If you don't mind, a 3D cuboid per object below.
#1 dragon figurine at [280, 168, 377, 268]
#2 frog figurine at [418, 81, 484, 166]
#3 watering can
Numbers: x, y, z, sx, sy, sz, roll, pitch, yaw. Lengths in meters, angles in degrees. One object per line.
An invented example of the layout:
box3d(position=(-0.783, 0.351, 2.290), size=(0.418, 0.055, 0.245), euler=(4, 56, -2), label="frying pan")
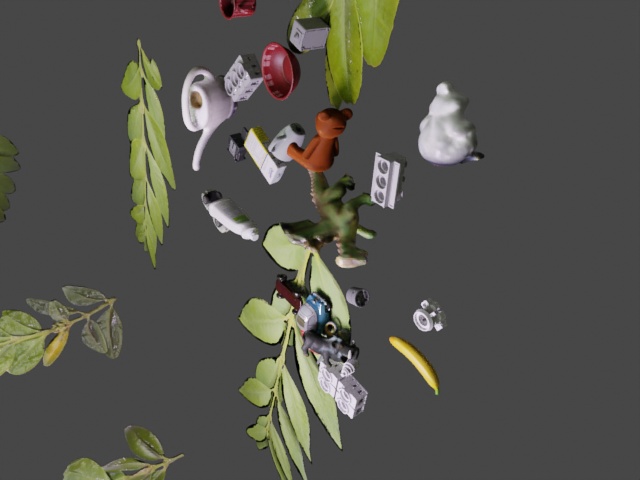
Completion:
box3d(position=(0.004, -0.070, 1.385), size=(0.416, 0.245, 0.119), euler=(43, 144, 31), label="dragon figurine")
box3d(position=(0.257, -0.235, 1.044), size=(0.139, 0.123, 0.156), euler=(-132, 22, -60), label="frog figurine")
box3d(position=(-0.382, -0.427, 1.767), size=(0.104, 0.228, 0.340), euler=(20, 125, 27), label="watering can")
